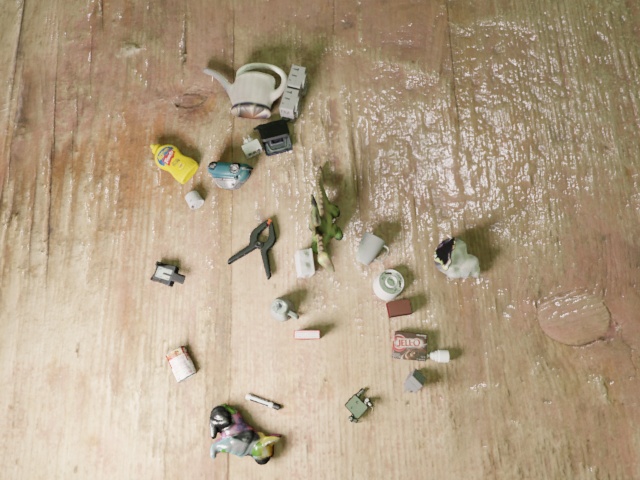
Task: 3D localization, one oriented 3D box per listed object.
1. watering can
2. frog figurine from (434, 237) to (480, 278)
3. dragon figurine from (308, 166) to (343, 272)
[{"bbox_3d":[-0.292,-0.567,1.952,0.347,0.103,0.227,3,75,12],"label":"watering can"},{"bbox_3d":[0.480,0.068,1.785,0.158,0.121,0.140,22,64,-30],"label":"frog figurine"},{"bbox_3d":[0.005,-0.088,1.750,0.122,0.240,0.415,-9,78,4],"label":"dragon figurine"}]
